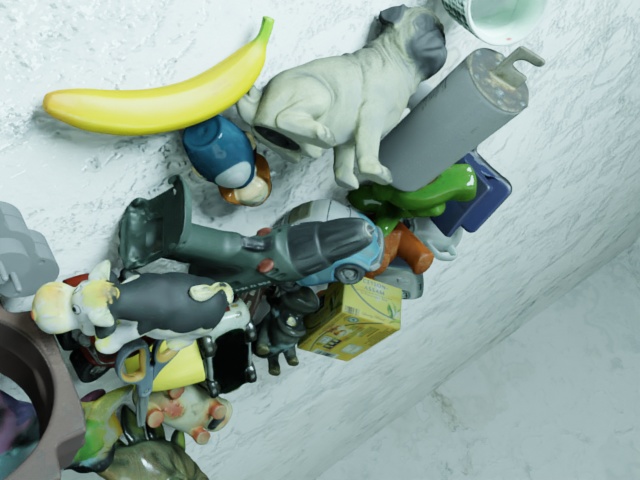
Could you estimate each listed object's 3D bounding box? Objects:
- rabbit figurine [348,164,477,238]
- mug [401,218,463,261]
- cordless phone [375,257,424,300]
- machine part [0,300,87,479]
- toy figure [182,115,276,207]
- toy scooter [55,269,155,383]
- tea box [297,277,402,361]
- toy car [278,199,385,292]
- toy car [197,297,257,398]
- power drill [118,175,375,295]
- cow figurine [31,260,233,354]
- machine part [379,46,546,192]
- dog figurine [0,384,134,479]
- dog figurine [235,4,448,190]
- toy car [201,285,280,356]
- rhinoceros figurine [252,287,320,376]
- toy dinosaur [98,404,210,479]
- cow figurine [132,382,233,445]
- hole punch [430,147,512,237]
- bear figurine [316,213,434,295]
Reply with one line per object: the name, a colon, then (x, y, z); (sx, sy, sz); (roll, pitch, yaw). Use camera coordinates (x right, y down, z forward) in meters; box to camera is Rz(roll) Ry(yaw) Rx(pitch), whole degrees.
rabbit figurine: (0.131, -0.065, 0.763); (0.159, 0.121, 0.170); (-34, 167, -2)
mug: (0.186, -0.009, 0.925); (0.107, 0.109, 0.081); (3, 146, -36)
cordless phone: (0.099, 0.094, 0.995); (0.184, 0.089, 0.146); (-31, 152, -6)
machine part: (-0.318, 0.151, 0.441); (0.201, 0.202, 0.087); (-10, 143, -44)
toy figure: (-0.087, -0.071, 0.551); (0.064, 0.058, 0.154); (-3, 159, 16)
toy scooter: (-0.222, 0.086, 0.601); (0.135, 0.075, 0.183); (-26, 153, -25)
tea box: (0.041, 0.121, 0.819); (0.098, 0.068, 0.169); (20, 144, -19)
toy car: (-0.001, -0.002, 0.704); (0.162, 0.109, 0.102); (-11, 122, 18)
toy car: (-0.129, 0.155, 0.744); (0.073, 0.056, 0.201); (-18, 143, -21)
power drill: (-0.086, -0.001, 0.567); (0.232, 0.086, 0.207); (-20, 161, 33)
cow figurine: (-0.165, 0.061, 0.495); (0.098, 0.068, 0.167); (-25, 157, 34)
machine part: (0.133, -0.121, 0.574); (0.079, 0.079, 0.243); (-19, 168, -33)
dog figurine: (-0.324, 0.205, 0.604); (0.108, 0.191, 0.219); (-20, -173, 35)
dog figurine: (0.026, -0.166, 0.533); (0.172, 0.121, 0.190); (25, 82, -31)
toy car: (-0.125, 0.117, 0.790); (0.089, 0.053, 0.202); (-1, 136, -45)
rhinoceros figurine: (-0.061, 0.138, 0.838); (0.073, 0.112, 0.190); (23, 138, -16)
toy dinosaur: (-0.261, 0.359, 0.824); (0.105, 0.199, 0.470); (-35, 144, -10)
cow figurine: (-0.208, 0.251, 0.830); (0.085, 0.127, 0.194); (-56, 137, -10)
hole punch: (0.215, -0.076, 0.836); (0.092, 0.116, 0.142); (-16, 147, -49)
bear figurine: (0.074, 0.058, 0.860); (0.120, 0.132, 0.195); (4, 125, -28)
